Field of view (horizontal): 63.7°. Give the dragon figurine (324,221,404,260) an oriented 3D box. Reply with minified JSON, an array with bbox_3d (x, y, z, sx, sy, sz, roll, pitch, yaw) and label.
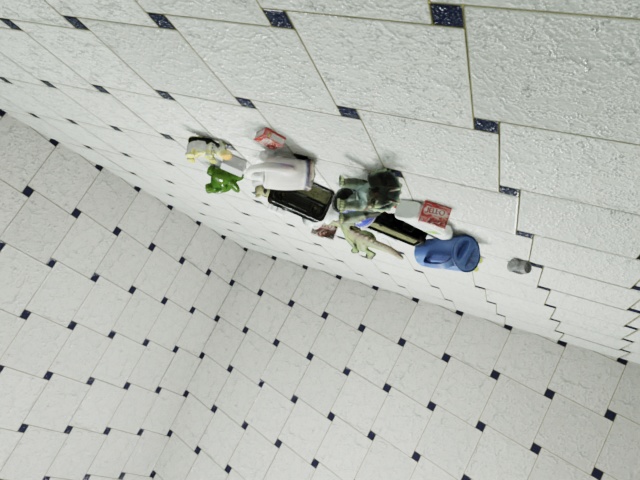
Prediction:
[{"bbox_3d":[0.154,-0.035,2.179,0.412,0.123,0.239,17,161,45],"label":"dragon figurine"}]

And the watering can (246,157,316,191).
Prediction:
[{"bbox_3d":[-0.132,-0.214,1.710,0.224,0.104,0.346,2,177,-8],"label":"watering can"}]

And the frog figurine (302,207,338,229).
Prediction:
[{"bbox_3d":[0.006,-0.103,2.048,0.159,0.137,0.123,25,-176,-15],"label":"frog figurine"}]
